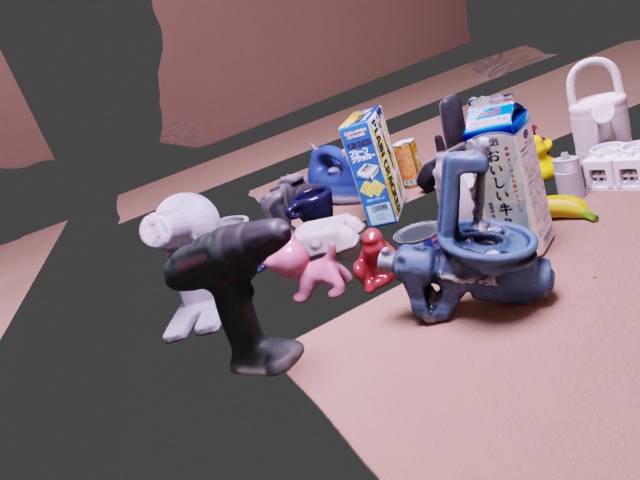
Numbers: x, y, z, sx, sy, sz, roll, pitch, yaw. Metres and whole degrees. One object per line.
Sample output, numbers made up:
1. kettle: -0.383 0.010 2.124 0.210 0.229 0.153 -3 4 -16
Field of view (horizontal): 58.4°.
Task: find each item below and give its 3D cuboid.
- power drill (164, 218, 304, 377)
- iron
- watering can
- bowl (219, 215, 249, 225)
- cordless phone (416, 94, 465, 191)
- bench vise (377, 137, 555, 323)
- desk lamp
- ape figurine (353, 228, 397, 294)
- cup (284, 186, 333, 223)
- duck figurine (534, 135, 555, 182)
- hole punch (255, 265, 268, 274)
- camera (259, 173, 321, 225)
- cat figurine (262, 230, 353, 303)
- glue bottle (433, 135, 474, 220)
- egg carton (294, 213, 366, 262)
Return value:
1. power drill: -0.101 0.075 0.760 0.228 0.209 0.076 -6 23 35
2. iron: 0.048 -0.172 1.410 0.119 0.142 0.257 -27 20 -22
3. watering can: 0.518 -0.240 1.059 0.101 0.194 0.172 -18 19 2
4. bowl: -0.224 0.011 1.269 0.167 0.075 0.167 -17 19 6
5. cordless phone: 0.263 -0.206 1.227 0.148 0.185 0.093 -27 20 -22
6. bench vise: 0.166 -0.005 0.706 0.207 0.220 0.121 -17 19 6
7. desk lamp: -0.232 0.034 0.993 0.118 0.214 0.203 -17 19 8
8. ape figurine: 0.088 0.025 0.896 0.077 0.092 0.076 -9 21 28
9. cup: -0.017 -0.051 1.206 0.118 0.095 0.091 -32 23 -34
10. duck figurine: 0.409 -0.157 1.104 0.105 0.086 0.077 -23 19 -12
11. hole punch: -0.132 0.008 1.161 0.101 0.091 0.108 -33 23 -36
12. camera: -0.056 -0.103 1.382 0.143 0.101 0.136 -32 22 -33
13. cat figurine: -0.025 0.037 0.933 0.127 0.118 0.067 -12 20 21
14. glue bottle: 0.222 -0.098 0.982 0.037 0.173 0.078 -25 20 -15
15. egg carton: 0.010 0.004 1.068 0.150 0.069 0.107 -11 20 22
